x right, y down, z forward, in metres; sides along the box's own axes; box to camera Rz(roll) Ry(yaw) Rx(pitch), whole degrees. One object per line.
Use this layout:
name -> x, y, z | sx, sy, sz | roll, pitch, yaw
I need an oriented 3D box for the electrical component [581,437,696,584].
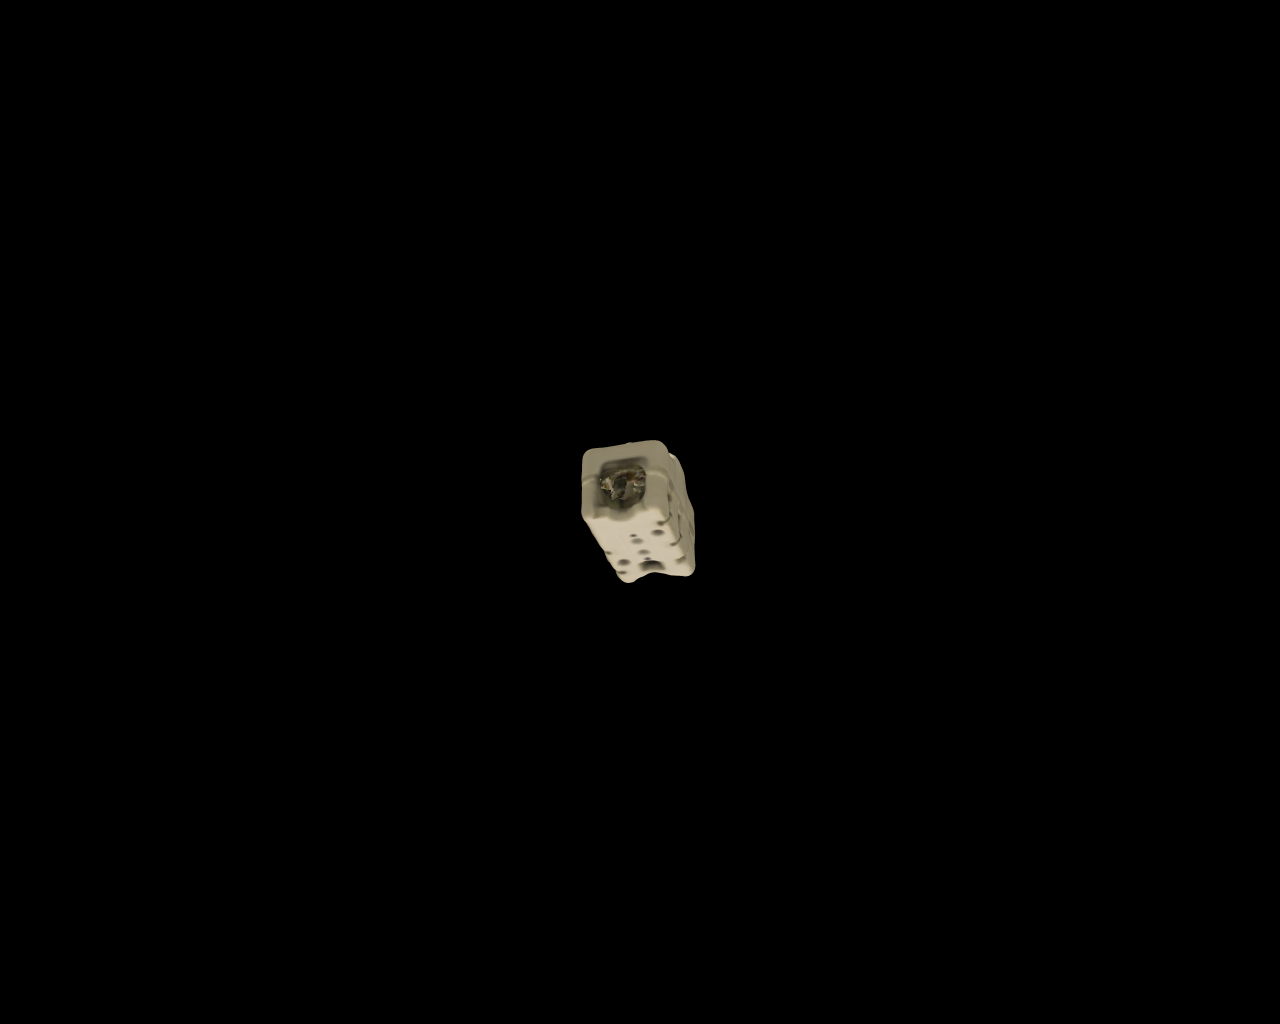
electrical component -> 0.001, -0.003, 0.650 | 0.050, 0.056, 0.089 | -8, -31, 13
